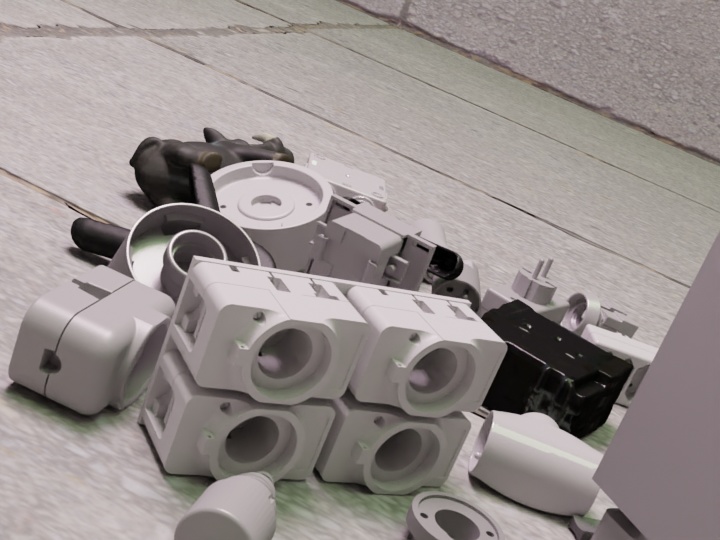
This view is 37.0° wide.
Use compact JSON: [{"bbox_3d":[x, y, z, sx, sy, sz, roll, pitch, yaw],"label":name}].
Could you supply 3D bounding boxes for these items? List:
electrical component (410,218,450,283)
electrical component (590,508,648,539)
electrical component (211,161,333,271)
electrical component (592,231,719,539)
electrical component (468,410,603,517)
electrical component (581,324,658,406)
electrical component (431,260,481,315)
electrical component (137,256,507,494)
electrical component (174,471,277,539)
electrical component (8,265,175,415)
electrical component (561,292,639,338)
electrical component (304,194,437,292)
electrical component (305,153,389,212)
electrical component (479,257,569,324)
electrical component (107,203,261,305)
[{"bbox_3d":[0.069,-0.016,1.028,0.044,0.044,0.065,14,25,-21],"label":"electrical component"},{"bbox_3d":[0.208,0.181,0.613,0.150,0.061,0.089,8,23,-34],"label":"electrical component"},{"bbox_3d":[-0.077,-0.037,0.881,0.108,0.060,0.108,2,35,-2],"label":"electrical component"},{"bbox_3d":[0.208,0.063,0.542,0.060,0.186,0.105,11,22,-30],"label":"electrical component"},{"bbox_3d":[0.115,0.119,0.708,0.077,0.043,0.079,22,19,0],"label":"electrical component"},{"bbox_3d":[0.224,0.079,0.929,0.083,0.047,0.075,19,19,-8],"label":"electrical component"},{"bbox_3d":[0.085,0.016,0.954,0.043,0.043,0.081,21,19,-2],"label":"electrical component"},{"bbox_3d":[-0.017,0.065,0.614,0.186,0.105,0.060,10,22,-32],"label":"electrical component"},{"bbox_3d":[-0.060,0.119,0.521,0.040,0.040,0.078,24,19,7],"label":"electrical component"},{"bbox_3d":[-0.148,0.041,0.619,0.059,0.053,0.095,24,19,7],"label":"electrical component"},{"bbox_3d":[0.222,0.049,1.012,0.055,0.048,0.066,22,18,-23],"label":"electrical component"},{"bbox_3d":[-0.011,0.023,0.711,0.079,0.121,0.063,28,22,18],"label":"electrical component"},{"bbox_3d":[-0.020,-0.073,1.075,0.100,0.048,0.099,20,19,-7],"label":"electrical component"},{"bbox_3d":[0.152,0.023,0.958,0.047,0.075,0.083,33,22,28],"label":"electrical component"},{"bbox_3d":[-0.116,0.006,0.708,0.099,0.064,0.099,14,52,-19],"label":"electrical component"}]
